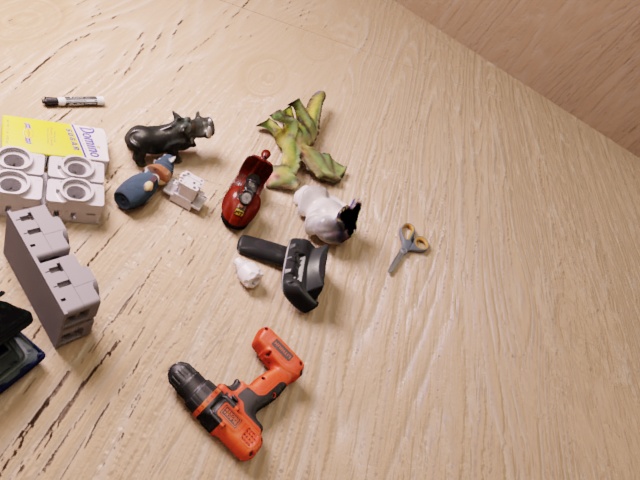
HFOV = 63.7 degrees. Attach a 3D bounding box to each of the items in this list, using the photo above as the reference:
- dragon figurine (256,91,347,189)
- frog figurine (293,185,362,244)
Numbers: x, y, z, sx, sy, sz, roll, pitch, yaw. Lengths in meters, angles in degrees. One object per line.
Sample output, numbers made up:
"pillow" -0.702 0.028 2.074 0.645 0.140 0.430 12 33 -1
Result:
"dragon figurine" -0.023 -0.247 1.327 0.242 0.120 0.417 54 43 -6
"frog figurine" 0.004 -0.059 1.169 0.160 0.120 0.140 13 42 28
